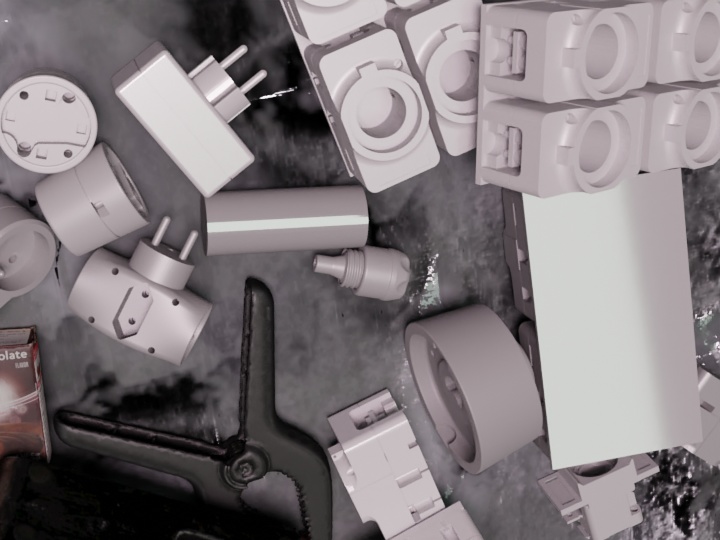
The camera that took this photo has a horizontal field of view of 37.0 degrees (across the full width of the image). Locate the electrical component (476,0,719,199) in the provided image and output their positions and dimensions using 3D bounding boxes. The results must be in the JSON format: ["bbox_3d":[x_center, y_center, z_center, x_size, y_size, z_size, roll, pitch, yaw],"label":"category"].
[{"bbox_3d":[0.161,-0.113,0.659,0.186,0.060,0.105,-15,114,-35],"label":"electrical component"}]

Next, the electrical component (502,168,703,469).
[{"bbox_3d":[0.162,0.028,0.729,0.105,0.060,0.186,-9,101,-7],"label":"electrical component"}]

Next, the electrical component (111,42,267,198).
[{"bbox_3d":[-0.091,-0.101,0.639,0.076,0.047,0.083,-39,114,0],"label":"electrical component"}]

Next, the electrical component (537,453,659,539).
[{"bbox_3d":[0.182,0.165,0.810,0.081,0.042,0.063,-23,117,-6],"label":"electrical component"}]

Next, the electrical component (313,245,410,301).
[{"bbox_3d":[0.000,0.000,0.706,0.061,0.035,0.035,9,106,-15],"label":"electrical component"}]

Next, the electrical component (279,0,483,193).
[{"bbox_3d":[0.016,-0.153,0.642,0.105,0.060,0.186,-25,113,-6],"label":"electrical component"}]

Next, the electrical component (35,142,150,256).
[{"bbox_3d":[-0.159,-0.041,0.638,0.047,0.055,0.055,-29,114,0],"label":"electrical component"}]

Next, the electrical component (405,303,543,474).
[{"bbox_3d":[0.081,0.074,0.717,0.060,0.108,0.108,-22,113,-13],"label":"electrical component"}]

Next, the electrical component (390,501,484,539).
[{"bbox_3d":[0.064,0.246,0.768,0.089,0.061,0.150,-28,135,-4],"label":"electrical component"}]

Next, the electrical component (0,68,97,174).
[{"bbox_3d":[-0.180,-0.088,0.619,0.055,0.047,0.055,-5,110,-14],"label":"electrical component"}]

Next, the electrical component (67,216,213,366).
[{"bbox_3d":[-0.126,0.007,0.658,0.077,0.043,0.079,27,96,-2],"label":"electrical component"}]

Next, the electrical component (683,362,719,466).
[{"bbox_3d":[0.261,0.108,0.806,0.089,0.050,0.055,30,99,-22],"label":"electrical component"}]

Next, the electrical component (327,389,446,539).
[{"bbox_3d":[0.015,0.139,0.750,0.056,0.050,0.089,-26,114,-6],"label":"electrical component"}]

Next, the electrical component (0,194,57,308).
[{"bbox_3d":[-0.251,0.007,0.623,0.138,0.074,0.052,-46,148,-20],"label":"electrical component"}]
